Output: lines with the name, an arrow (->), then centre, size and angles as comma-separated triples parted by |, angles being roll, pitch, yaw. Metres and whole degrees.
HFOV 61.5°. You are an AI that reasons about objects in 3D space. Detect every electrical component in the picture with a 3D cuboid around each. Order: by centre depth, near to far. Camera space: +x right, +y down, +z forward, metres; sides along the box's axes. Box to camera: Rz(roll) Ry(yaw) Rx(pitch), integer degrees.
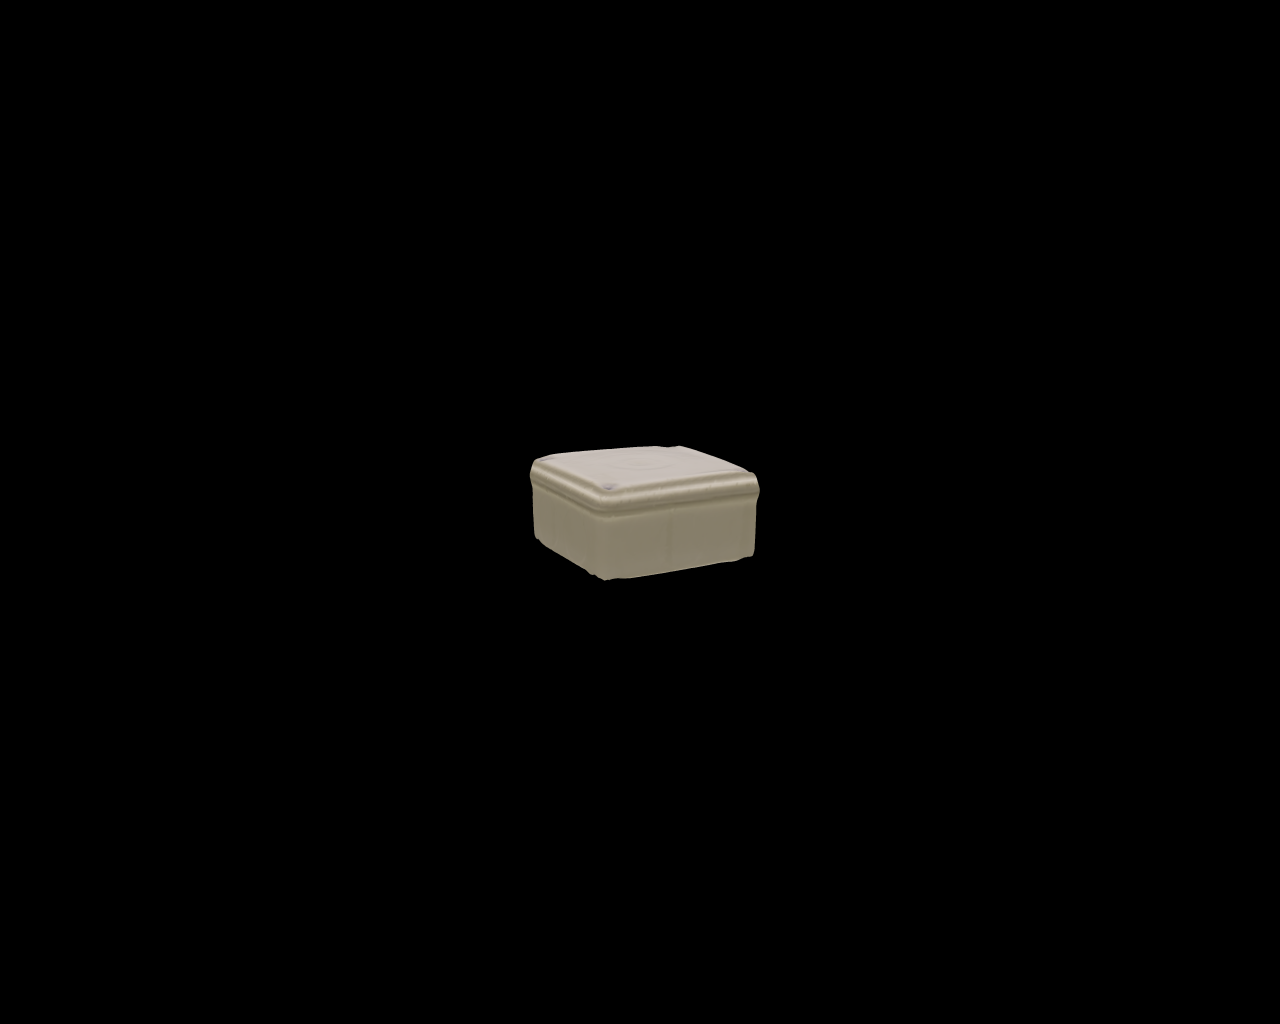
electrical component -> 0.001, -0.003, 0.650 | 0.109, 0.056, 0.109 | -7, 16, -26
